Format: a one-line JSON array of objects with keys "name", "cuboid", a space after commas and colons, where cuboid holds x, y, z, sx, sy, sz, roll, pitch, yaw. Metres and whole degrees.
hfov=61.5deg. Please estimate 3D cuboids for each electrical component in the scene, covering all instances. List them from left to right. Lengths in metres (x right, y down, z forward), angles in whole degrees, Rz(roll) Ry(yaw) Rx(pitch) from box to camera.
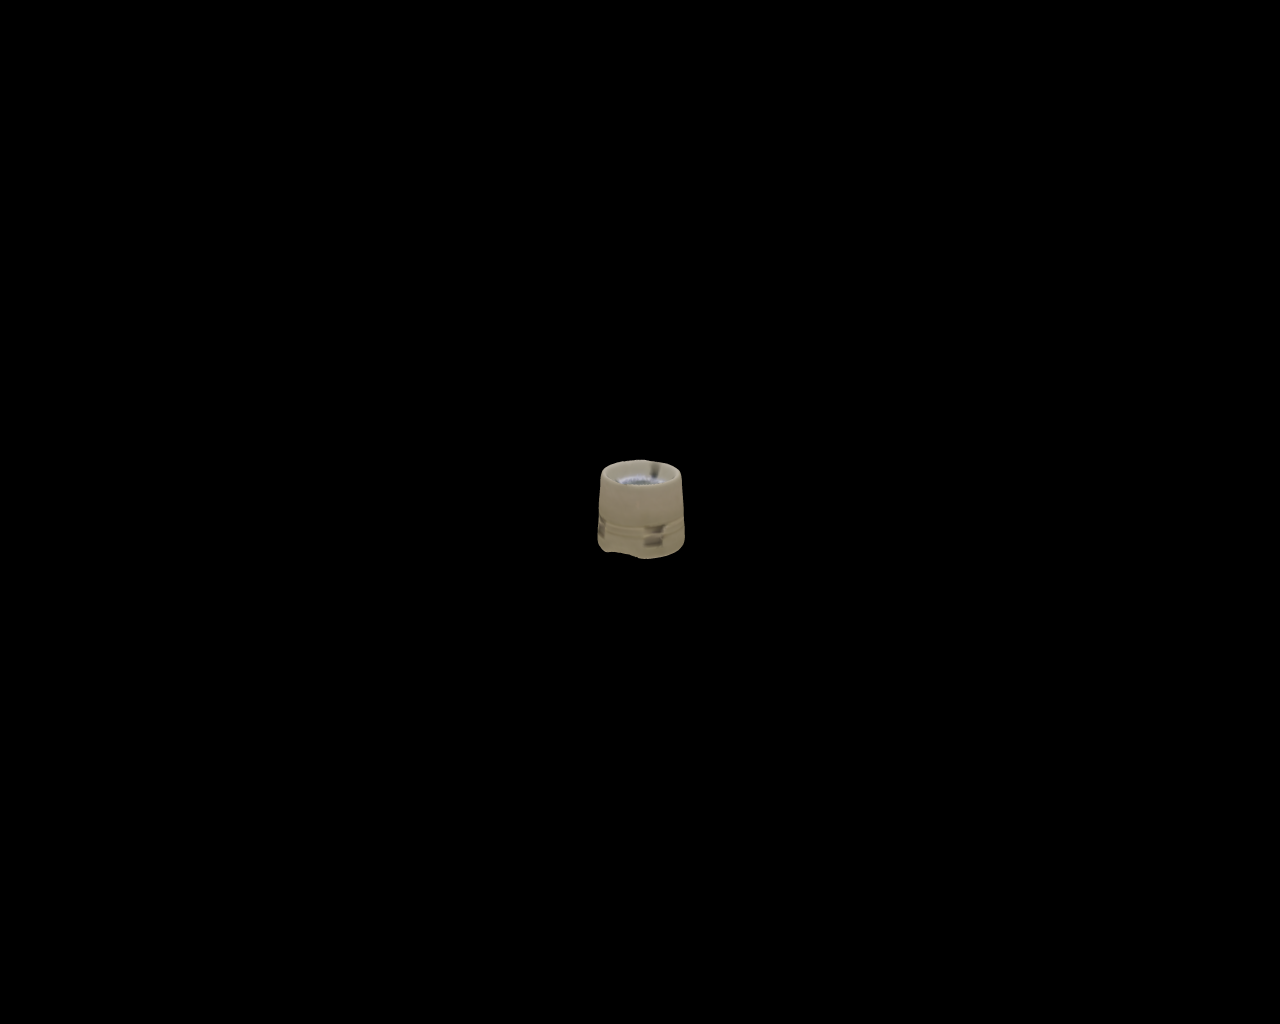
[{"name": "electrical component", "cuboid": [0.001, -0.003, 0.650, 0.055, 0.047, 0.055, 0, 22, 0]}]
